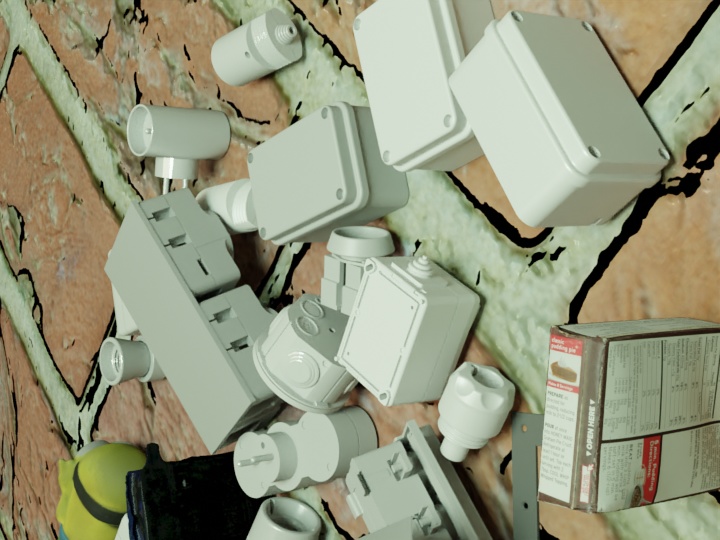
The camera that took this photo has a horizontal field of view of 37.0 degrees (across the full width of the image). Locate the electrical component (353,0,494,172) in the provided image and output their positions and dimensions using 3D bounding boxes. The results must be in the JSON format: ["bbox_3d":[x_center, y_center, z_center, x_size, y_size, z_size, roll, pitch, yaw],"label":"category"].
[{"bbox_3d":[0.047,-0.126,0.697,0.078,0.057,0.113,-25,72,47],"label":"electrical component"}]

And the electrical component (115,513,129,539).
[{"bbox_3d":[-0.172,0.261,0.963,0.096,0.062,0.061,46,124,38],"label":"electrical component"}]

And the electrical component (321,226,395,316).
[{"bbox_3d":[0.000,0.000,0.767,0.066,0.048,0.055,20,113,48],"label":"electrical component"}]

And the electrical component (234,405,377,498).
[{"bbox_3d":[-0.057,0.141,0.815,0.138,0.074,0.052,-25,72,47],"label":"electrical component"}]

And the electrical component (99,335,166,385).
[{"bbox_3d":[-0.209,0.083,1.006,0.045,0.055,0.045,2,93,50],"label":"electrical component"}]

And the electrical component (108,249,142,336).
[{"bbox_3d":[-0.188,0.009,0.972,0.061,0.062,0.096,-22,74,54],"label":"electrical component"}]

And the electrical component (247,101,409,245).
[{"bbox_3d":[-0.026,-0.068,0.785,0.113,0.057,0.078,-22,74,48],"label":"electrical component"}]

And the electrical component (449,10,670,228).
[{"bbox_3d":[0.112,-0.086,0.607,0.057,0.078,0.113,-47,57,43],"label":"electrical component"}]

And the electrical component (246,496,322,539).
[{"bbox_3d":[-0.060,0.210,0.837,0.055,0.055,0.047,37,115,42],"label":"electrical component"}]

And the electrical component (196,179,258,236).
[{"bbox_3d":[-0.097,-0.052,0.879,0.081,0.043,0.043,-7,86,49],"label":"electrical component"}]

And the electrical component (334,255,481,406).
[{"bbox_3d":[0.036,0.033,0.713,0.062,0.061,0.096,39,119,42],"label":"electrical component"}]

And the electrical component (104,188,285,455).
[{"bbox_3d":[-0.126,0.039,0.868,0.186,0.060,0.105,57,144,15],"label":"electrical component"}]

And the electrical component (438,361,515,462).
[{"bbox_3d":[0.070,0.094,0.688,0.043,0.043,0.062,44,124,39],"label":"electrical component"}]

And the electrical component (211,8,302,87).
[{"bbox_3d":[-0.078,-0.177,0.853,0.081,0.043,0.043,-13,82,49],"label":"electrical component"}]

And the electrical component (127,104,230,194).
[{"bbox_3d":[-0.156,-0.099,0.921,0.043,0.077,0.079,14,102,48],"label":"electrical component"}]

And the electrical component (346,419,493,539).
[{"bbox_3d":[0.042,0.171,0.699,0.121,0.063,0.078,61,157,28],"label":"electrical component"}]

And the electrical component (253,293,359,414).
[{"bbox_3d":[-0.033,0.060,0.781,0.051,0.080,0.080,-53,53,29],"label":"electrical component"}]
